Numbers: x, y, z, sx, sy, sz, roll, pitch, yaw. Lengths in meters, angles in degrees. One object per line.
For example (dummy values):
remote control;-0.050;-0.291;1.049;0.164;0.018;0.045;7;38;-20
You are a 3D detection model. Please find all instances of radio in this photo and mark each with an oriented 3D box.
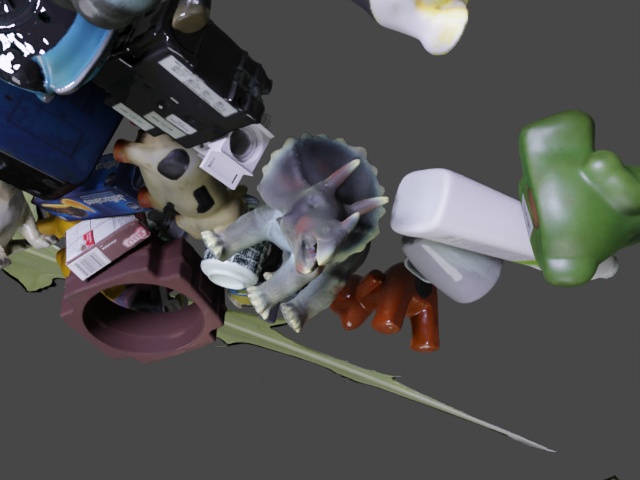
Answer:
radio;-0.294;-0.138;0.462;0.229;0.131;0.073;31;149;-35

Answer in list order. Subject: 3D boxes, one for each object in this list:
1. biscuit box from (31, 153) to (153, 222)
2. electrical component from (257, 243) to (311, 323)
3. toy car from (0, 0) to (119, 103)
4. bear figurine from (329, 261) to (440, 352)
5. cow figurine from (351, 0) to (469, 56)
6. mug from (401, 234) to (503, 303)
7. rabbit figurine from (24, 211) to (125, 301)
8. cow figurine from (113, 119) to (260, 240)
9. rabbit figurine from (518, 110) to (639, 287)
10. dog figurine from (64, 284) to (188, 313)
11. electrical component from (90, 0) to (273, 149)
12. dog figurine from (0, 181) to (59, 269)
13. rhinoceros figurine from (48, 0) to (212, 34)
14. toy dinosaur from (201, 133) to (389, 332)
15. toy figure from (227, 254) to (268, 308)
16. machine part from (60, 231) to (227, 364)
biscuit box;-0.295;-0.068;0.709;0.203;0.059;0.062;-4;151;35
electrical component;-0.055;0.062;0.797;0.048;0.119;0.074;-10;145;44
toy car;-0.225;-0.168;0.402;0.162;0.109;0.103;25;173;-5
bear figurine;0.076;0.101;0.806;0.120;0.132;0.196;33;144;-33
cow figurine;0.062;-0.177;0.266;0.098;0.068;0.167;22;155;-4
mug;0.144;0.016;0.645;0.107;0.081;0.110;37;153;-21
rabbit figurine;-0.376;-0.008;0.862;0.162;0.122;0.173;22;143;3
cow figurine;-0.143;-0.062;0.616;0.127;0.085;0.194;13;152;6
rabbit figurine;0.253;-0.030;0.414;0.170;0.159;0.121;-10;140;14
dog figurine;-0.360;0.101;0.995;0.219;0.191;0.108;-11;156;15
electrical component;-0.126;-0.138;0.464;0.134;0.058;0.114;-6;148;39
dog figurine;-0.460;-0.057;0.704;0.172;0.121;0.190;-14;106;19
rhinoceros figurine;-0.094;-0.180;0.293;0.190;0.112;0.073;-22;168;35
toy dinosaur;0.003;0.003;0.625;0.192;0.131;0.404;-36;165;4
toy figure;-0.113;0.063;0.880;0.089;0.082;0.180;16;154;0
machine part;-0.258;0.089;0.807;0.201;0.087;0.200;-20;134;10
